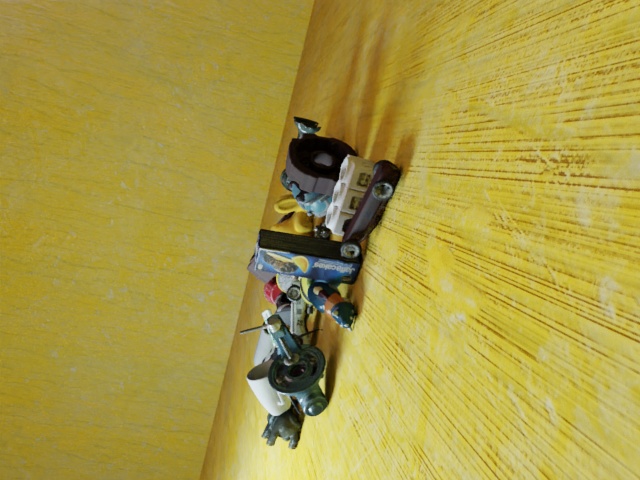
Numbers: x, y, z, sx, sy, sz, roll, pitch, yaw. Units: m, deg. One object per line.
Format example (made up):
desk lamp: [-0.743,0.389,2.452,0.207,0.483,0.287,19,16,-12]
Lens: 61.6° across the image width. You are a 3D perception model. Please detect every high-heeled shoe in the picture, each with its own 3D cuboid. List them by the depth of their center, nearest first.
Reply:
high-heeled shoe: [-0.071,0.169,1.477,0.249,0.086,0.145,-35,26,61]

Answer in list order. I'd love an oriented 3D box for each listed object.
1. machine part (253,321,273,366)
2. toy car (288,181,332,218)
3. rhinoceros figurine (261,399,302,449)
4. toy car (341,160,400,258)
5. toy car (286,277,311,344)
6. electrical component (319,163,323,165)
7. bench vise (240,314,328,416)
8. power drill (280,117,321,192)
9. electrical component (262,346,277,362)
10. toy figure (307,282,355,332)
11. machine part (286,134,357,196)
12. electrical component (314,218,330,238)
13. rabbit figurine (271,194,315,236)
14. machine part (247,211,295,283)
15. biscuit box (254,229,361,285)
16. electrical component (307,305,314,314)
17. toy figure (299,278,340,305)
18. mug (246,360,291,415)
machine part: [-0.153,0.318,1.635,0.079,0.079,0.243,-91,14,-50]
toy car: [-0.010,-0.110,1.358,0.109,0.102,0.162,-35,29,-8]
rhinoceros figurine: [-0.094,0.420,1.273,0.190,0.073,0.112,-178,100,-78]
toy car: [0.089,-0.052,0.975,0.089,0.053,0.202,-86,18,-56]
toy car: [-0.049,0.185,1.278,0.073,0.056,0.201,63,-153,-82]
electrical component: [0.017,-0.180,1.463,0.119,0.048,0.075,116,162,-46]
bench vise: [-0.058,0.230,1.088,0.224,0.129,0.240,-107,-4,-55]
power drill: [-0.065,-0.237,1.510,0.232,0.086,0.207,-109,39,-69]
electrical component: [-0.097,0.304,1.332,0.115,0.058,0.134,-44,11,25]
toy figure: [0.025,0.123,1.038,0.155,0.064,0.057,29,101,59]
machine part: [0.003,-0.173,1.240,0.179,0.179,0.056,-89,14,-45]
electrical component: [-0.003,-0.004,1.375,0.102,0.045,0.078,117,161,-48]
rabbit figurine: [-0.049,-0.064,1.466,0.173,0.162,0.122,-56,4,13]
machine part: [-0.127,0.018,1.631,0.201,0.087,0.201,-42,14,51]
biscuit box: [-0.024,0.034,1.042,0.063,0.203,0.059,-95,18,-52]
electrical component: [-0.014,0.137,1.329,0.063,0.021,0.094,166,113,-76]
toy figure: [0.001,0.087,1.175,0.180,0.082,0.089,136,147,-66]
mug: [-0.100,0.334,1.194,0.110,0.081,0.107,3,119,56]
